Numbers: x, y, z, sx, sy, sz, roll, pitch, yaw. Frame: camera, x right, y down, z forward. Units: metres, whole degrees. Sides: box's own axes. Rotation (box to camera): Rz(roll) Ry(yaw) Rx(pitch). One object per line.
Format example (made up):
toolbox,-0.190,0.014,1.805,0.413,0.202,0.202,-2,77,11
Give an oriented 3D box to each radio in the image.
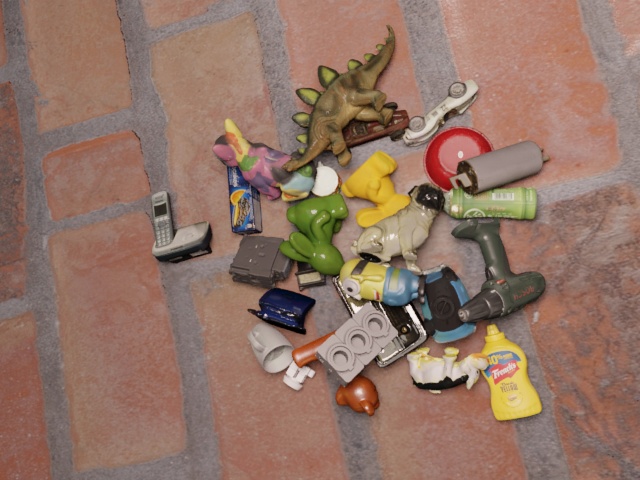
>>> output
radio,0.137,0.152,1.193,0.131,0.073,0.229,-31,77,8

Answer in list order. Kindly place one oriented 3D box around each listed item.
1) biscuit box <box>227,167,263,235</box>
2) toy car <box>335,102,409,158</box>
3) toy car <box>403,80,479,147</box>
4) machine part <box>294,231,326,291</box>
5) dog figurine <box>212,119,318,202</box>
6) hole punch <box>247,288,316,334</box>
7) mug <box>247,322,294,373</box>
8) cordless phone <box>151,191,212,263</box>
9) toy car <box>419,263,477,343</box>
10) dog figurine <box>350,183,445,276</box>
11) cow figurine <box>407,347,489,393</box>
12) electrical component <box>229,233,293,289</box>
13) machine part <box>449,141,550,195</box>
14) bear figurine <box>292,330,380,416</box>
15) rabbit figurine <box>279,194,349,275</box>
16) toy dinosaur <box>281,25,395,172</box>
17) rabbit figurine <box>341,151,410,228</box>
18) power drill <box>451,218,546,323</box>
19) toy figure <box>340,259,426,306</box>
biscuit box,-0.185,-0.116,1.308,0.063,0.059,0.202,-8,81,12
toy car,0.110,-0.259,1.263,0.202,0.053,0.089,-16,77,12
toy car,0.272,-0.283,1.215,0.202,0.073,0.056,-40,76,5
machine part,-0.030,0.045,1.265,0.084,0.039,0.139,-16,81,19
dog figurine,-0.134,-0.180,1.205,0.192,0.219,0.108,4,68,44
hole punch,-0.077,0.156,1.226,0.142,0.115,0.092,19,80,14
mug,-0.125,0.236,1.223,0.080,0.109,0.107,-56,41,8
cordless phone,-0.346,-0.044,1.328,0.147,0.088,0.184,-16,76,11
toy car,0.268,0.137,1.149,0.109,0.103,0.161,-23,73,14
dog figurine,0.166,-0.038,1.147,0.172,0.121,0.190,13,67,12
cow figurine,0.273,0.280,1.134,0.168,0.068,0.098,-3,94,30
electrical component,-0.132,0.049,1.255,0.134,0.058,0.115,7,58,15
machine part,0.382,-0.155,1.142,0.243,0.079,0.079,-18,78,-14
bear figurine,0.042,0.302,1.178,0.132,0.120,0.196,-27,83,12
rabbit figurine,-0.002,-0.004,1.182,0.159,0.121,0.170,-5,69,-25
toy dinosaur,0.062,-0.319,1.210,0.199,0.105,0.471,34,70,24
rabbit figurine,0.141,-0.095,1.207,0.173,0.122,0.162,42,96,-4
power drill,0.348,0.058,1.109,0.232,0.086,0.207,-6,60,-25
toy figure,0.130,0.089,1.116,0.180,0.089,0.082,5,119,12
